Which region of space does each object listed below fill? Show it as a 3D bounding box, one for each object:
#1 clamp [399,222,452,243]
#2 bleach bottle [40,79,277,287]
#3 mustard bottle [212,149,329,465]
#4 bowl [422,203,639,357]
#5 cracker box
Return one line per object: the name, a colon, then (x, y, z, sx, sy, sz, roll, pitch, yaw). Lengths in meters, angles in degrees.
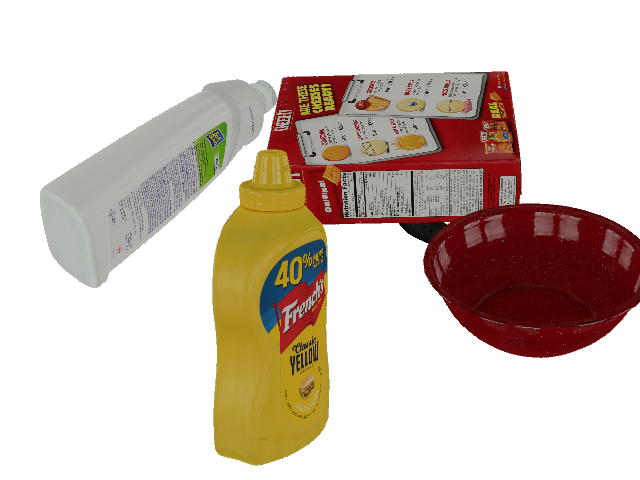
clamp: (0.101, -0.055, 1.240, 0.164, 0.210, 0.036, -15, -38, -28)
bleach bottle: (-0.133, -0.068, 0.962, 0.068, 0.103, 0.250, 34, 54, 24)
mustard bottle: (-0.030, 0.038, 0.679, 0.058, 0.192, 0.096, 9, 18, 31)
bowl: (0.155, 0.035, 0.771, 0.162, 0.055, 0.162, -3, 32, 2)
cracker box: (0.066, -0.083, 0.954, 0.214, 0.072, 0.164, -1, 36, 6)
